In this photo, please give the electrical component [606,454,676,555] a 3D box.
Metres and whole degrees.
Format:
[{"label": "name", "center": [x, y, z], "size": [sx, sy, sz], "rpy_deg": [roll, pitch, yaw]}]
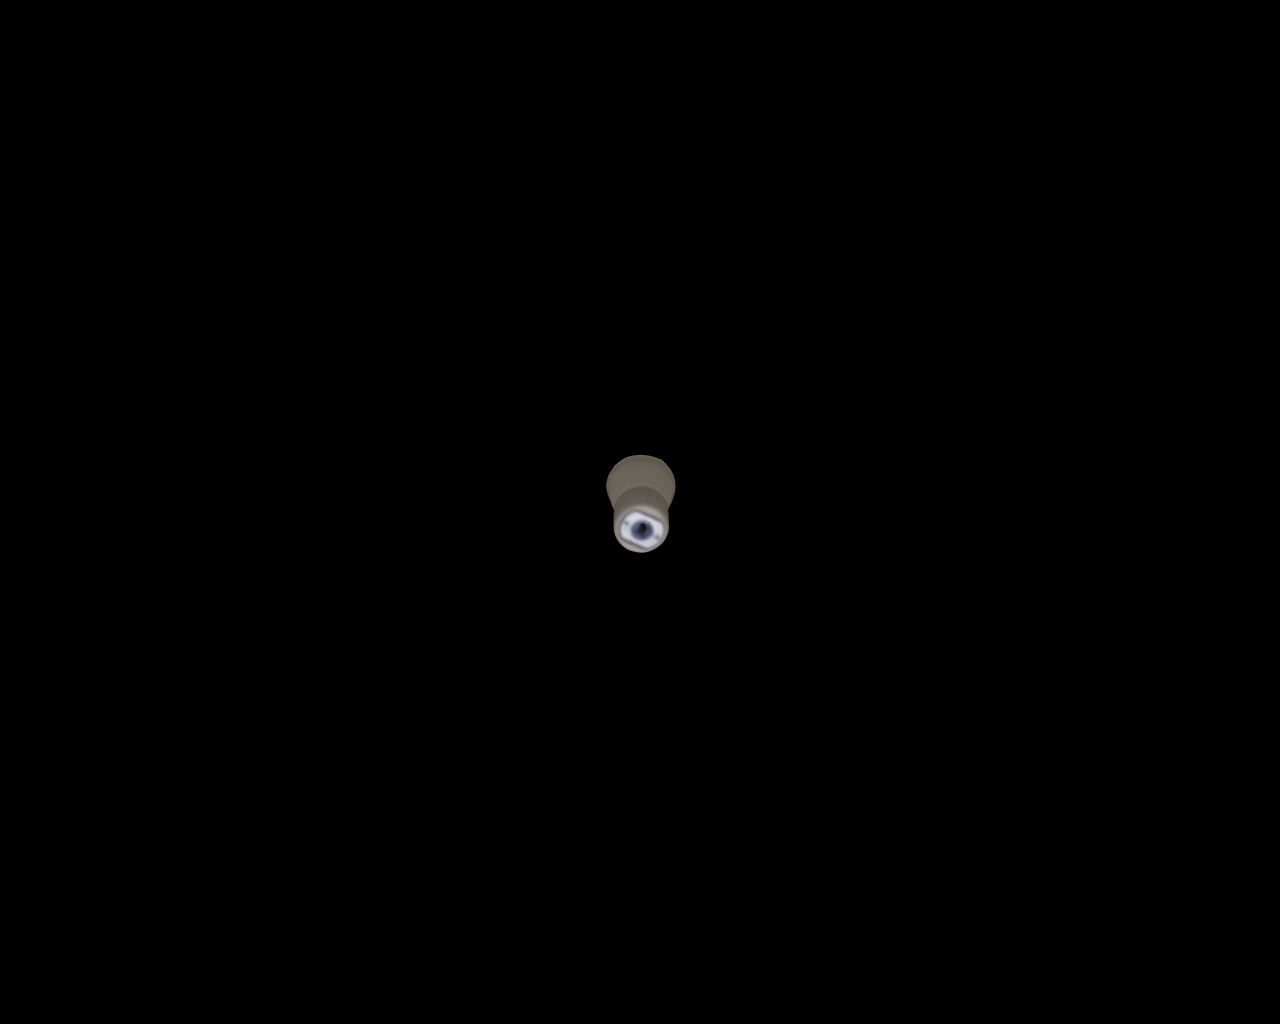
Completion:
[{"label": "electrical component", "center": [0.001, -0.003, 0.650], "size": [0.044, 0.044, 0.065], "rpy_deg": [0, 27, 0]}]
